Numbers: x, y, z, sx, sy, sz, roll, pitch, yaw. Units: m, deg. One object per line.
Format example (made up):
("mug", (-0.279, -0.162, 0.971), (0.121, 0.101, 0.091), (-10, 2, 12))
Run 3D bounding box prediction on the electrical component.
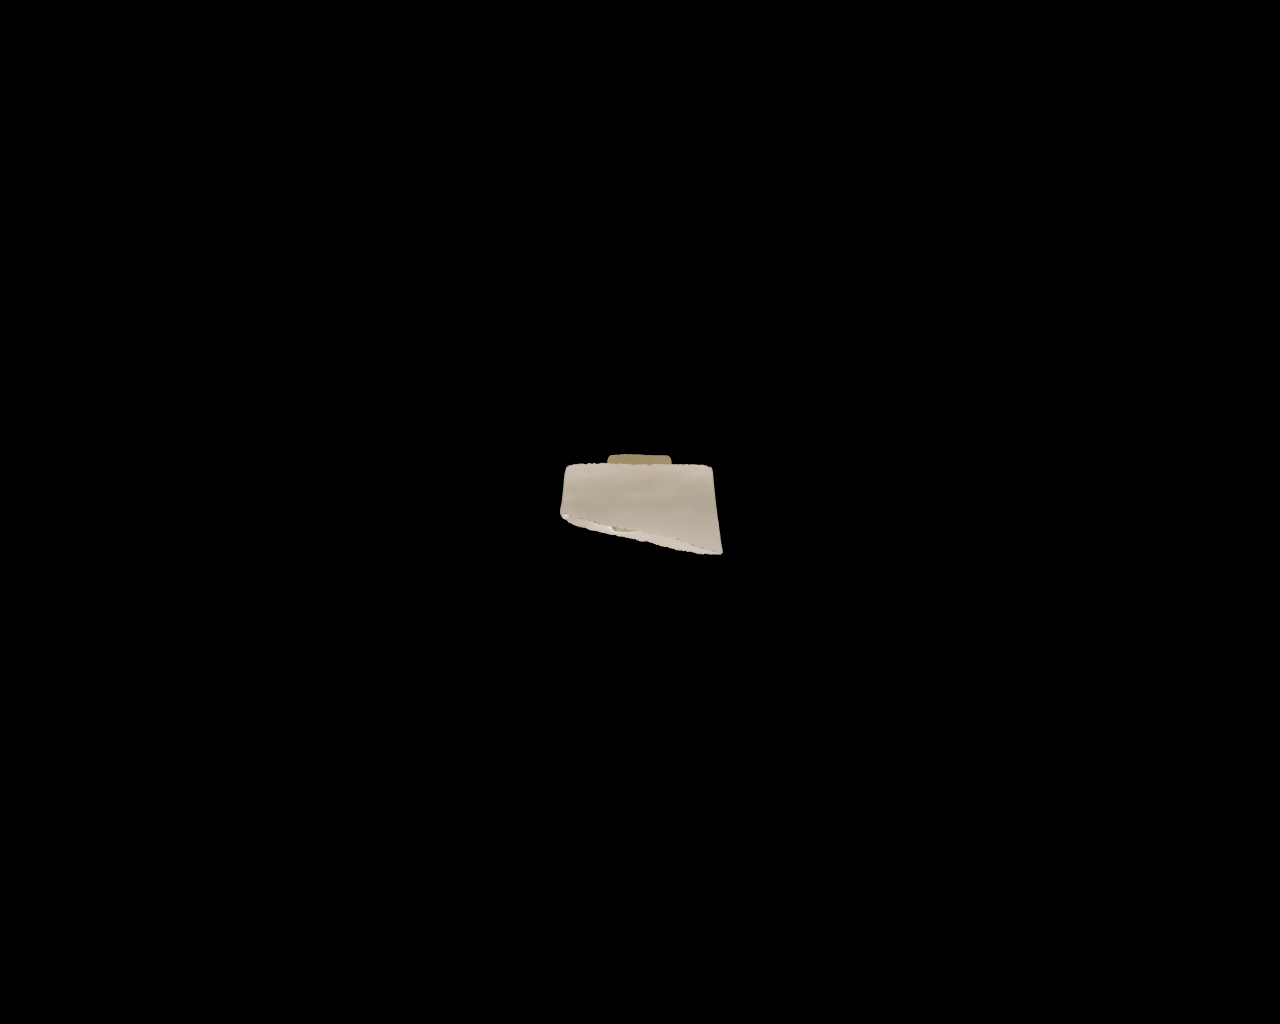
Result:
("electrical component", (0.001, -0.003, 0.650), (0.099, 0.064, 0.099), (0, -2, 0))
